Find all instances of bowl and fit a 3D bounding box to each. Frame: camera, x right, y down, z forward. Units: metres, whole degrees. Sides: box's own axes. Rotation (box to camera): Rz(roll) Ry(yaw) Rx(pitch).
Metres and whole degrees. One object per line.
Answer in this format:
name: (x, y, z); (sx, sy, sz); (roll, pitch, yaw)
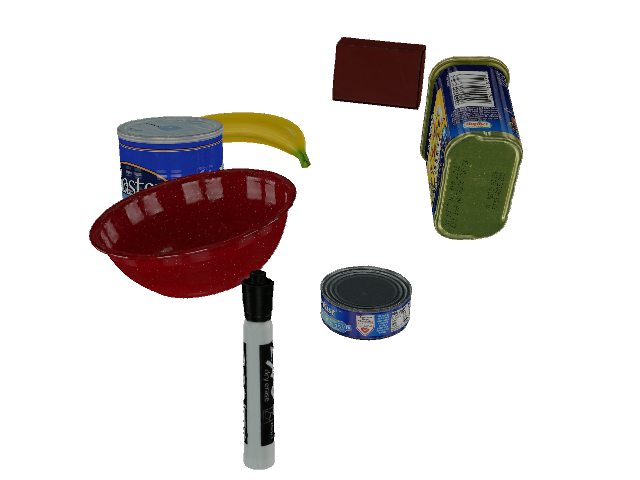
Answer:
bowl: (-0.093, -0.001, 0.827); (0.162, 0.055, 0.162); (-10, 24, 4)

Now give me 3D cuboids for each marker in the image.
marker: (-0.037, 0.076, 0.630); (0.020, 0.121, 0.020); (1, 15, 0)

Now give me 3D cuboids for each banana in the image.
banana: (-0.100, -0.130, 1.307); (0.198, 0.037, 0.069); (7, 40, 15)

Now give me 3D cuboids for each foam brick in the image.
foam brick: (0.052, -0.148, 0.945); (0.078, 0.051, 0.053); (7, 18, 7)

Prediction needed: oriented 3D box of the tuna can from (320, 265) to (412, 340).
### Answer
tuna can: (0.042, 0.058, 1.001); (0.086, 0.034, 0.086); (1, 27, -1)

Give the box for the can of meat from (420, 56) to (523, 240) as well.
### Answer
can of meat: (0.105, -0.063, 0.745); (0.057, 0.084, 0.102); (1, -44, -2)

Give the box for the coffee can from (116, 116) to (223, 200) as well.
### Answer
coffee can: (-0.145, -0.044, 1.052); (0.103, 0.140, 0.103); (0, 17, 0)
